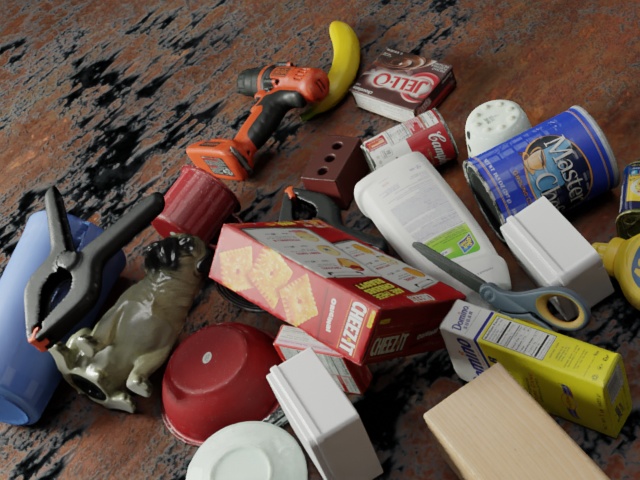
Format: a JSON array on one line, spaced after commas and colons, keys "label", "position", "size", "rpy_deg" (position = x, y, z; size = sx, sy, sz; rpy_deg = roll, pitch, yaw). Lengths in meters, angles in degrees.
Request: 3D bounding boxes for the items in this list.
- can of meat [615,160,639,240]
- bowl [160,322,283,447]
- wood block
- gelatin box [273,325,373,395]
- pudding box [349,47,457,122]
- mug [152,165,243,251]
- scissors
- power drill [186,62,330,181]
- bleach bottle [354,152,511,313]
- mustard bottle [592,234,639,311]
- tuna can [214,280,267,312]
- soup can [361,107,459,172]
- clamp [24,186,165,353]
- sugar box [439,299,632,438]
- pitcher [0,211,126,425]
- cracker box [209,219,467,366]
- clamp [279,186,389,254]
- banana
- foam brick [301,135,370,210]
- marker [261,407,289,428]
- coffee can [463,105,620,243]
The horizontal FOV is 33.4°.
[{"label": "can of meat", "position": [0.370, -0.041, 1.132], "size": [0.102, 0.057, 0.084], "rpy_deg": [-1, 47, 23]}, {"label": "bowl", "position": [-0.113, 0.146, 1.181], "size": [0.162, 0.055, 0.162], "rpy_deg": [-13, 45, 13]}, {"label": "wood block", "position": [0.192, 0.220, 0.949], "size": [0.090, 0.090, 0.206], "rpy_deg": [-34, 45, -8]}, {"label": "gelatin box", "position": [0.004, 0.127, 1.131], "size": [0.089, 0.073, 0.030], "rpy_deg": [6, 52, 29]}, {"label": "pudding box", "position": [0.110, -0.203, 1.413], "size": [0.114, 0.039, 0.090], "rpy_deg": [23, 62, 37]}, {"label": "mug", "position": [-0.150, -0.028, 1.346], "size": [0.117, 0.093, 0.081], "rpy_deg": [34, 70, 2]}, {"label": "scissors", "position": [0.189, 0.046, 1.072], "size": [0.202, 0.096, 0.016], "rpy_deg": [47, 34, 11]}, {"label": "power drill", "position": [-0.095, -0.168, 1.450], "size": [0.185, 0.057, 0.187], "rpy_deg": [11, 57, 52]}, {"label": "bleach bottle", "position": [0.133, 0.008, 1.193], "size": [0.102, 0.068, 0.251], "rpy_deg": [-30, 47, 1]}, {"label": "mustard bottle", "position": [0.360, 0.035, 1.065], "size": [0.192, 0.058, 0.096], "rpy_deg": [18, 66, 36]}, {"label": "tuna can", "position": [-0.077, 0.044, 1.236], "size": [0.086, 0.086, 0.033], "rpy_deg": [-4, 46, 21]}, {"label": "soup can", "position": [0.109, -0.110, 1.307], "size": [0.102, 0.068, 0.068], "rpy_deg": [-26, 44, 1]}, {"label": "clamp", "position": [-0.281, 0.024, 1.194], "size": [0.165, 0.036, 0.210], "rpy_deg": [11, 64, 31]}, {"label": "sugar box", "position": [0.206, 0.123, 1.030], "size": [0.176, 0.093, 0.048], "rpy_deg": [15, 56, 35]}, {"label": "pitcher", "position": [-0.334, 0.091, 1.276], "size": [0.145, 0.149, 0.242], "rpy_deg": [8, 56, 19]}, {"label": "cracker box", "position": [0.017, 0.049, 1.112], "size": [0.214, 0.163, 0.072], "rpy_deg": [28, 109, 34]}, {"label": "clamp", "position": [-0.008, 0.002, 1.280], "size": [0.120, 0.039, 0.172], "rpy_deg": [-34, 45, -12]}, {"label": "banana", "position": [0.024, -0.247, 1.494], "size": [0.070, 0.037, 0.197], "rpy_deg": [-1, 50, 23]}, {"label": "foam brick", "position": [0.021, -0.085, 1.336], "size": [0.053, 0.051, 0.078], "rpy_deg": [9, 54, 31]}, {"label": "marker", "position": [-0.061, 0.203, 1.130], "size": [0.121, 0.020, 0.020], "rpy_deg": [-36, 45, -10]}, {"label": "coffee can", "position": [0.245, -0.073, 1.186], "size": [0.140, 0.102, 0.103], "rpy_deg": [-27, 44, 0]}]
